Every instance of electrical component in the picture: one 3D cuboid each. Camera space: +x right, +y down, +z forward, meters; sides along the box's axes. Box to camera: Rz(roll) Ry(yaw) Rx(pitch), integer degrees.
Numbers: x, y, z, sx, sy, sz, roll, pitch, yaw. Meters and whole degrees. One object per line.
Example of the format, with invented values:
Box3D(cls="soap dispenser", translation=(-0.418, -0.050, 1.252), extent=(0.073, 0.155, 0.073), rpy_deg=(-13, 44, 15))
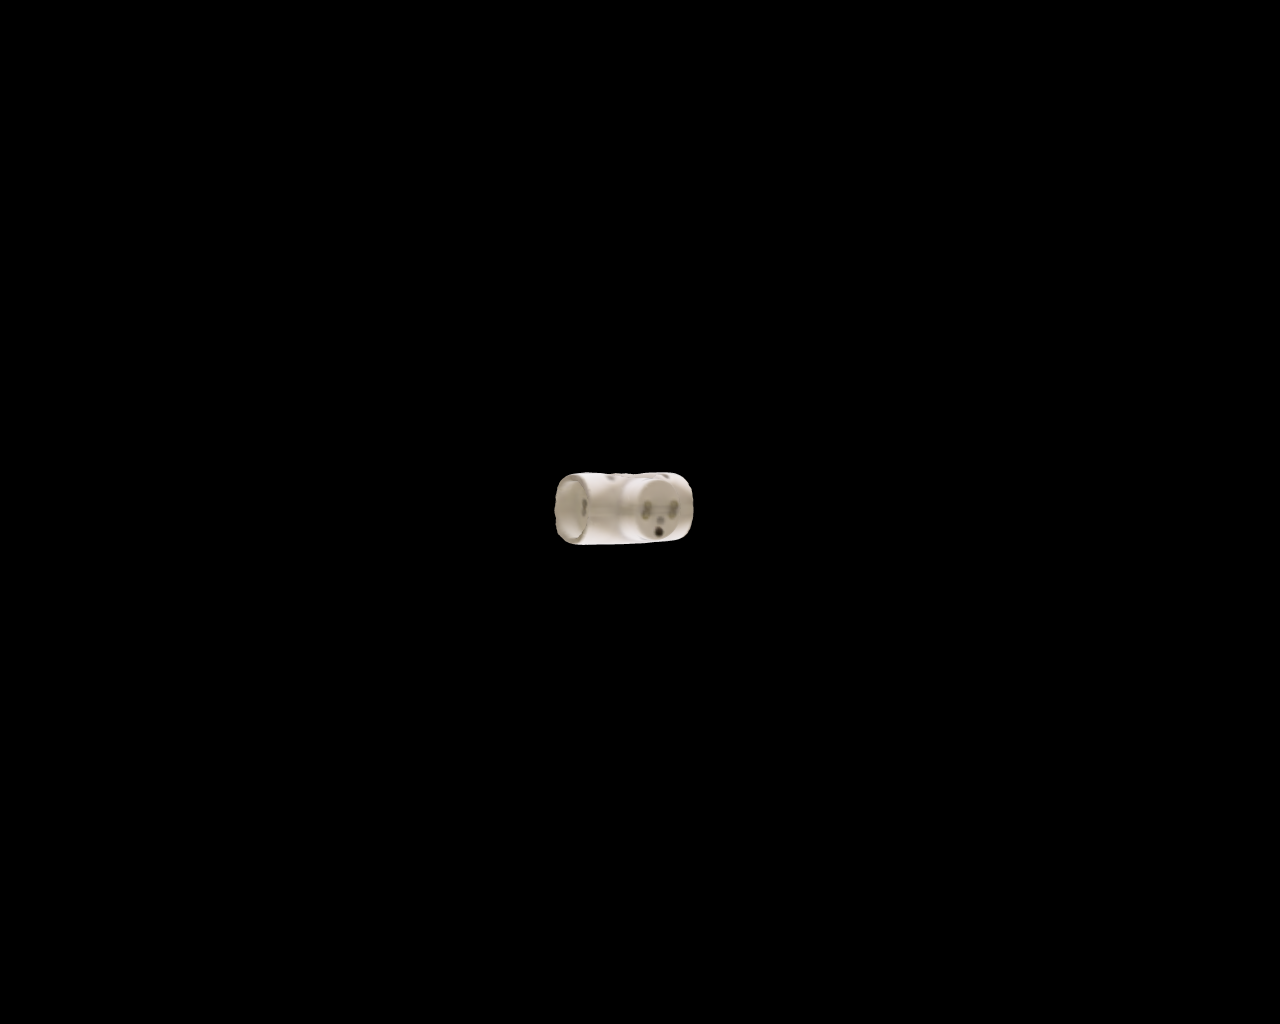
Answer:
Box3D(cls="electrical component", translation=(0.001, -0.003, 0.650), extent=(0.077, 0.044, 0.079), rpy_deg=(-1, 3, -34))
